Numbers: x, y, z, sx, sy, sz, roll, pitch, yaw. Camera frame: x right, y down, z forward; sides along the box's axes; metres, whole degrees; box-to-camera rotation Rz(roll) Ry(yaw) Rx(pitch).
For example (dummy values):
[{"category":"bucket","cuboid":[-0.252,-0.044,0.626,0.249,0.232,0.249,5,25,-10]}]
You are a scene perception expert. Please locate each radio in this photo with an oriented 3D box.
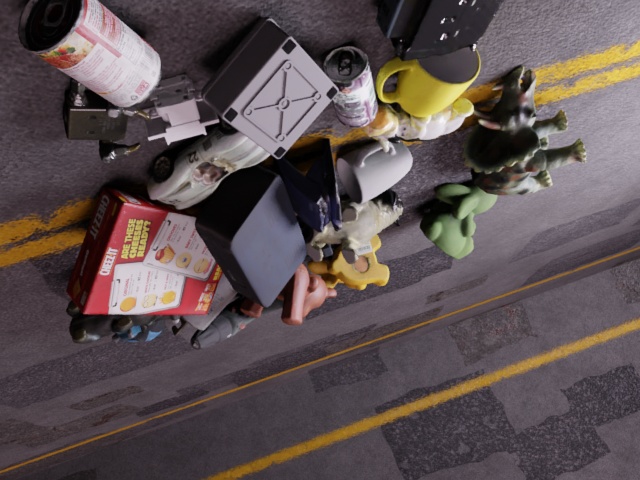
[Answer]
[{"category":"radio","cuboid":[-0.097,0.000,0.825,0.131,0.073,0.229,-55,154,-21]}]

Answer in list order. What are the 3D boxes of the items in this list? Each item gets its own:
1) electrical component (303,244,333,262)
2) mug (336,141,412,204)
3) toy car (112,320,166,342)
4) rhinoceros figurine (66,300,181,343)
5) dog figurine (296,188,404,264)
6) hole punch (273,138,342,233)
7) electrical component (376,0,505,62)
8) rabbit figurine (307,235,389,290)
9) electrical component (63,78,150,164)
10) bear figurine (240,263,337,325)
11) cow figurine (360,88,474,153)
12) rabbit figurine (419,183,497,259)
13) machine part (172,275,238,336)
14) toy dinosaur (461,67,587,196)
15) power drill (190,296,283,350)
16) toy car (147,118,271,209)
[{"category":"electrical component","cuboid":[-0.002,-0.003,1.029,0.119,0.075,0.047,-17,159,2]},{"category":"mug","cuboid":[0.090,-0.122,0.842,0.107,0.081,0.109,-27,152,-15]},{"category":"toy car","cuboid":[-0.361,0.140,1.033,0.103,0.109,0.161,2,170,5]},{"category":"rhinoceros figurine","cuboid":[-0.317,0.124,0.886,0.190,0.073,0.112,-15,157,-10]},{"category":"dog figurine","cuboid":[0.046,-0.044,0.976,0.190,0.173,0.121,-32,138,-55]},{"category":"hole punch","cuboid":[-0.015,-0.075,0.807,0.092,0.116,0.142,-10,157,-4]},{"category":"electrical component","cuboid":[0.129,-0.255,0.578,0.134,0.058,0.114,-14,154,-18]},{"category":"rabbit figurine","cuboid":[0.061,0.067,1.204,0.162,0.122,0.173,-23,178,-11]},{"category":"electrical component","cuboid":[-0.230,-0.127,0.575,0.078,0.045,0.102,-6,154,-36]},{"category":"bear figurine","cuboid":[-0.050,0.108,1.014,0.120,0.132,0.195,9,159,19]},{"category":"cow figurine","cuboid":[0.126,-0.171,0.766,0.167,0.068,0.098,-14,163,-14]},{"category":"rabbit figurine","cuboid":[0.293,-0.066,1.139,0.170,0.121,0.159,-47,144,13]},{"category":"machine part","cuboid":[-0.182,0.077,0.968,0.243,0.079,0.079,-48,157,-4]},{"category":"toy dinosaur","cuboid":[0.337,-0.141,0.968,0.192,0.131,0.404,-9,163,4]},{"category":"power drill","cuboid":[-0.144,0.159,1.159,0.207,0.086,0.232,-28,-177,24]},{"category":"toy car","cuboid":[-0.136,-0.105,0.695,0.202,0.056,0.073,-29,156,20]}]
